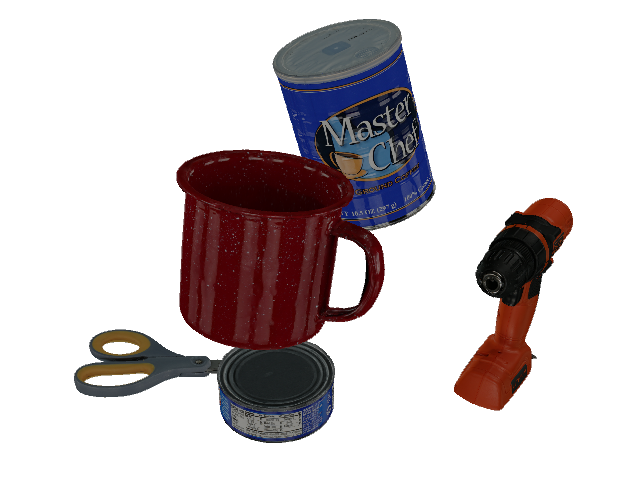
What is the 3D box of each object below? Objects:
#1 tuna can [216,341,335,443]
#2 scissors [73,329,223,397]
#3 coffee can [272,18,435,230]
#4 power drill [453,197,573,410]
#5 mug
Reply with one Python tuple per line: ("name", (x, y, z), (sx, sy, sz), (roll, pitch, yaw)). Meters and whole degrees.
("tuna can", (-0.032, 0.108, 0.778), (0.086, 0.034, 0.086), (-1, 31, 0))
("scissors", (-0.121, 0.103, 0.957), (0.201, 0.016, 0.096), (-7, 32, -18))
("coffee can", (0.029, -0.093, 0.862), (0.103, 0.140, 0.103), (-13, 31, 7))
("power drill", (0.179, 0.065, 1.015), (0.057, 0.188, 0.184), (23, 30, 22))
("mug", (-0.022, 0.008, 0.566), (0.117, 0.081, 0.093), (15, 25, 17))
